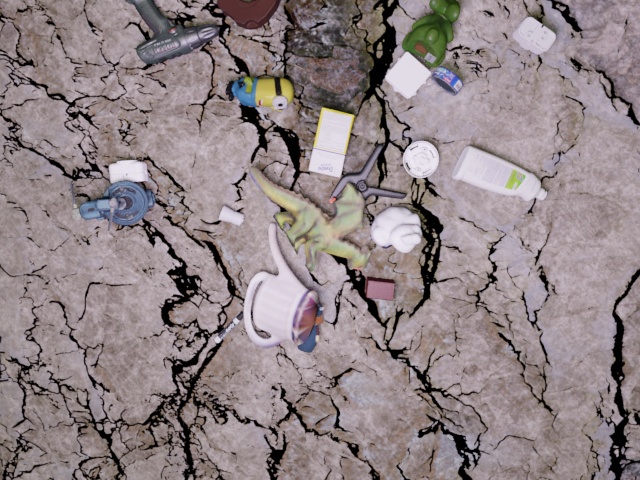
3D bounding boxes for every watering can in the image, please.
[{"bbox_3d":[-0.103,0.143,1.423,0.225,0.104,0.346,17,97,25],"label":"watering can"}]

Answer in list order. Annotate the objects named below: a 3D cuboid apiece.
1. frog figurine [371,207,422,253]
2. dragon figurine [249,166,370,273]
[{"bbox_3d":[0.205,-0.026,1.381,0.137,0.160,0.122,-15,95,4],"label":"frog figurine"},{"bbox_3d":[0.004,-0.071,1.409,0.243,0.123,0.406,-30,103,-2],"label":"dragon figurine"}]
